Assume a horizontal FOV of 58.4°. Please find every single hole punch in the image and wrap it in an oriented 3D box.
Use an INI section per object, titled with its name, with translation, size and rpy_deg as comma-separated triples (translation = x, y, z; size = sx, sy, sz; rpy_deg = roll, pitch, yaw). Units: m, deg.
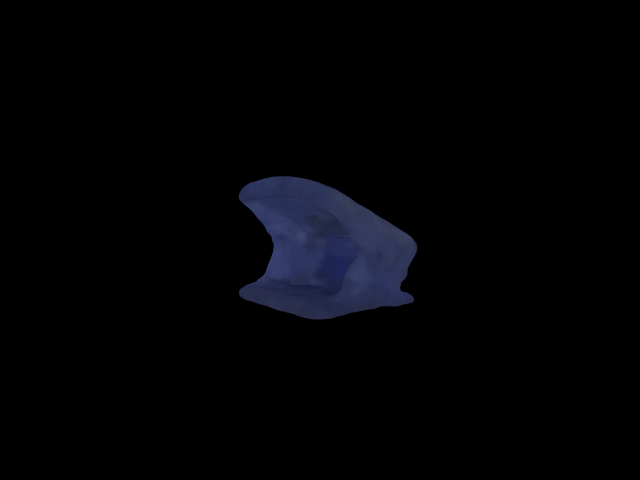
[hole punch]
translation = 0.004, 0.001, 0.400
size = 0.101, 0.091, 0.108
rpy_deg = -5, 8, -40
